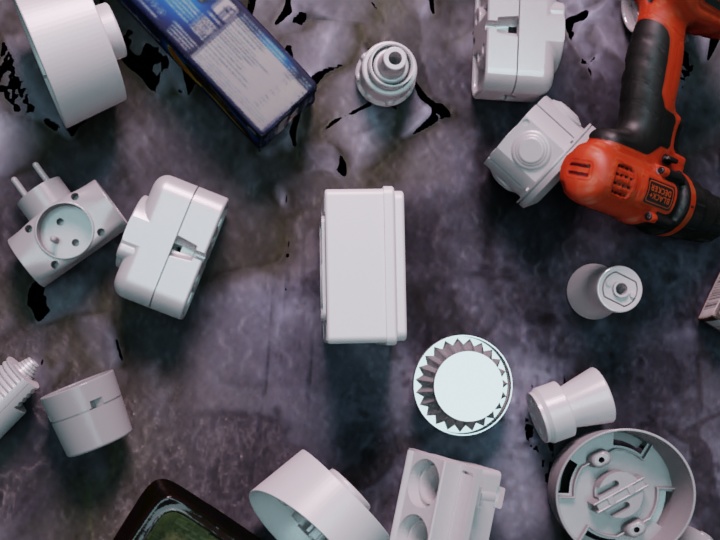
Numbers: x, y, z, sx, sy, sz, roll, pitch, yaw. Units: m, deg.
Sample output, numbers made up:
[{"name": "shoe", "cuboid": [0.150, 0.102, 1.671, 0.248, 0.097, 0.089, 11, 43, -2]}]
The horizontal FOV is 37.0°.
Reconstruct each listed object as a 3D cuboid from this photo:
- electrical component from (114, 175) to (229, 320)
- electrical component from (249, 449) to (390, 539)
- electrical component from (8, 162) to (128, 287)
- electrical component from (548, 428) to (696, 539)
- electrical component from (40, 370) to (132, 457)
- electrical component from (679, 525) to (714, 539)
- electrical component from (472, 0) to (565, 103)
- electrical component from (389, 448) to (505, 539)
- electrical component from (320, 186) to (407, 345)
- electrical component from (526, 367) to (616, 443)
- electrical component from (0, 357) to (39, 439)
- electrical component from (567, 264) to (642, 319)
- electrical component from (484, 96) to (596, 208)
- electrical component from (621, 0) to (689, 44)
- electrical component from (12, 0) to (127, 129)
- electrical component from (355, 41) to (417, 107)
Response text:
[{"name": "electrical component", "cuboid": [-0.141, -0.018, 0.792, 0.059, 0.054, 0.095, 22, 85, -4]}, {"name": "electrical component", "cuboid": [-0.029, 0.179, 0.773, 0.064, 0.099, 0.099, -44, 92, -13]}, {"name": "electrical component", "cuboid": [-0.224, -0.042, 0.790, 0.077, 0.044, 0.079, -36, 90, -7]}, {"name": "electrical component", "cuboid": [0.193, 0.167, 0.811, 0.099, 0.064, 0.099, 0, 86, -6]}, {"name": "electrical component", "cuboid": [-0.197, 0.104, 0.779, 0.055, 0.055, 0.047, -21, 92, -7]}, {"name": "electrical component", "cuboid": [0.248, 0.230, 0.825, 0.044, 0.044, 0.065, 41, 79, -2]}, {"name": "electrical component", "cuboid": [0.122, -0.180, 0.829, 0.059, 0.054, 0.095, 3, 86, -6]}, {"name": "electrical component", "cuboid": [0.060, 0.200, 0.791, 0.063, 0.079, 0.121, 15, 84, -35]}, {"name": "electrical component", "cuboid": [0.000, 0.000, 0.779, 0.056, 0.108, 0.108, -1, 87, -3]}, {"name": "electrical component", "cuboid": [0.161, 0.104, 0.821, 0.055, 0.045, 0.045, -19, 89, -6]}, {"name": "electrical component", "cuboid": [-0.265, 0.096, 0.777, 0.043, 0.043, 0.081, 44, 83, -2]}, {"name": "electrical component", "cuboid": [0.188, 0.015, 0.819, 0.044, 0.065, 0.044, 0, 87, -6]}, {"name": "electrical component", "cuboid": [0.136, -0.090, 0.813, 0.051, 0.080, 0.080, 43, 83, 3]}, {"name": "electrical component", "cuboid": [0.241, -0.210, 0.849, 0.055, 0.048, 0.066, -10, 88, -14]}, {"name": "electrical component", "cuboid": [-0.203, -0.162, 0.770, 0.060, 0.108, 0.108, -23, 89, -13]}, {"name": "electrical component", "cuboid": [0.022, -0.152, 0.813, 0.048, 0.062, 0.048, 0, 86, -6]}]
